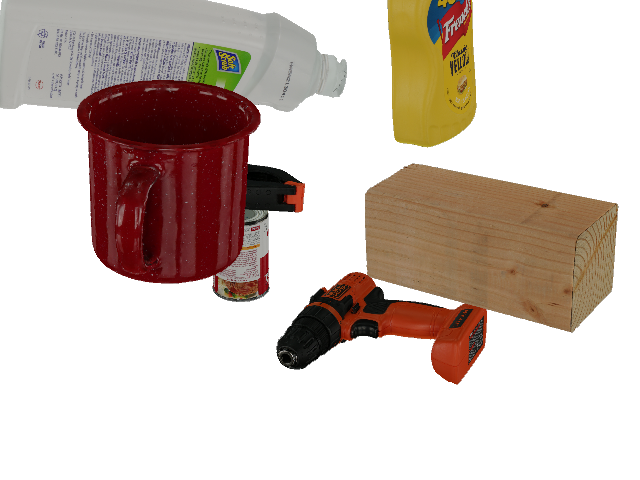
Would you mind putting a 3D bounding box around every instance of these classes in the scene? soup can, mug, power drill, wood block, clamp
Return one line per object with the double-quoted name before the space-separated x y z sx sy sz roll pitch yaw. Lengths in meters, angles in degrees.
"soup can" -0.094 0.012 1.256 0.068 0.102 0.068 1 25 -1
"mug" -0.081 -0.025 0.551 0.093 0.081 0.117 7 28 4
"power drill" 0.067 0.095 1.112 0.188 0.057 0.184 11 28 25
"wood block" 0.150 0.000 0.963 0.206 0.090 0.090 15 30 33
"clamp" -0.098 -0.056 1.033 0.172 0.039 0.120 16 30 36

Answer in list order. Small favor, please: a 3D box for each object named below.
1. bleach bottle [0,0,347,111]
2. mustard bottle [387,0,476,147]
"bleach bottle" -0.106 -0.132 0.789 0.250 0.068 0.103 7 -42 -14
"mustard bottle" 0.090 -0.179 0.859 0.058 0.191 0.096 14 36 32
